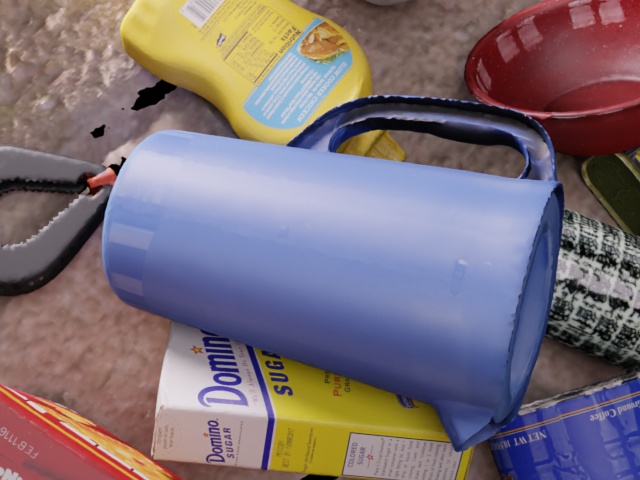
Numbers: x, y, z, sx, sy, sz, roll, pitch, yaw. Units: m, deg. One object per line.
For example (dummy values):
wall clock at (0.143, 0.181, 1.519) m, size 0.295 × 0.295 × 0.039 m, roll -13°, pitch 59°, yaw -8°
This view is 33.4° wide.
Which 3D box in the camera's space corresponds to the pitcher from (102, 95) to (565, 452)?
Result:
pitcher at (0.010, 0.001, 0.596) m, size 0.243 × 0.145 × 0.149 m, roll 13°, pitch 31°, yaw 19°

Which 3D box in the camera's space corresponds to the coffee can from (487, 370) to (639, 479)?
coffee can at (0.163, 0.157, 0.618) m, size 0.102 × 0.103 × 0.140 m, roll -15°, pitch 79°, yaw -10°

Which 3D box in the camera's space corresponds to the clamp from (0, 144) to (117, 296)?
clamp at (-0.220, 0.008, 0.644) m, size 0.210 × 0.036 × 0.164 m, roll -13°, pitch 80°, yaw -9°

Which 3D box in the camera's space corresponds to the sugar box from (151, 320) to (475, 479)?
sugar box at (-0.005, 0.091, 0.619) m, size 0.176 × 0.093 × 0.048 m, roll 8°, pitch 118°, yaw -7°

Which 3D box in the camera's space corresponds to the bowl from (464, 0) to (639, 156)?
bowl at (0.176, -0.101, 0.677) m, size 0.162 × 0.162 × 0.055 m, roll -29°, pitch 126°, yaw -12°

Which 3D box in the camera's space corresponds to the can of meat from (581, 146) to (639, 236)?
can of meat at (0.237, -0.037, 0.695) m, size 0.084 × 0.057 × 0.102 m, roll -36°, pitch 83°, yaw -15°

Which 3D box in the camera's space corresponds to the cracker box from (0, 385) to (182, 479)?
cracker box at (-0.113, 0.138, 0.534) m, size 0.164 × 0.214 × 0.072 m, roll 32°, pitch 77°, yaw 2°

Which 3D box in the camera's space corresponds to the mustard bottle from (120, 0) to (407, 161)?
mustard bottle at (-0.026, -0.105, 0.680) m, size 0.191 × 0.058 × 0.096 m, roll 37°, pitch 74°, yaw 3°
